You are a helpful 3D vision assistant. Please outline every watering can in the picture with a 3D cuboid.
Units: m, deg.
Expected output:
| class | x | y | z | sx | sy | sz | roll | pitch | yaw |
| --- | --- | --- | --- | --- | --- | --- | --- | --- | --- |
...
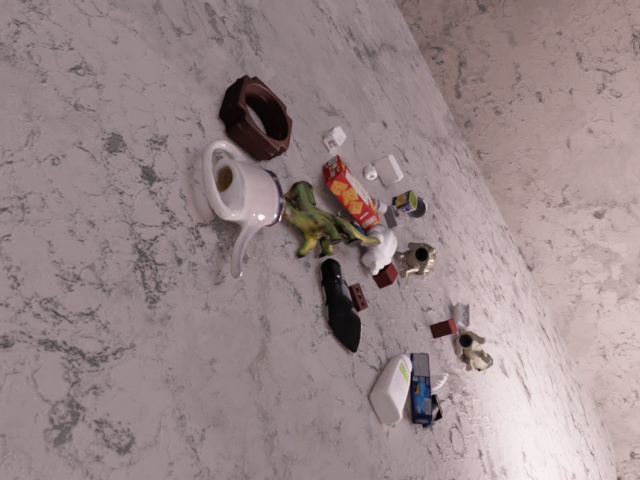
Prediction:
| class | x | y | z | sx | sy | sz | roll | pitch | yaw |
| --- | --- | --- | --- | --- | --- | --- | --- | --- | --- |
| watering can | -0.172 | -0.072 | 1.193 | 0.224 | 0.103 | 0.352 | 10 | 59 | -54 |

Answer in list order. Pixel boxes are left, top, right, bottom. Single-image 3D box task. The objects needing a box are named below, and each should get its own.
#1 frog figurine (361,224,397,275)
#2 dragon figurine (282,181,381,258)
| class | x | y | z | sx | sy | sz | roll | pitch | yaw |
| --- | --- | --- | --- | --- | --- | --- | --- | --- | --- |
| frog figurine | 0.189 | 0.029 | 1.656 | 0.163 | 0.122 | 0.135 | -84 | 159 | -59 |
| dragon figurine | 0.004 | -0.073 | 1.459 | 0.411 | 0.120 | 0.246 | -1 | 59 | -51 |
